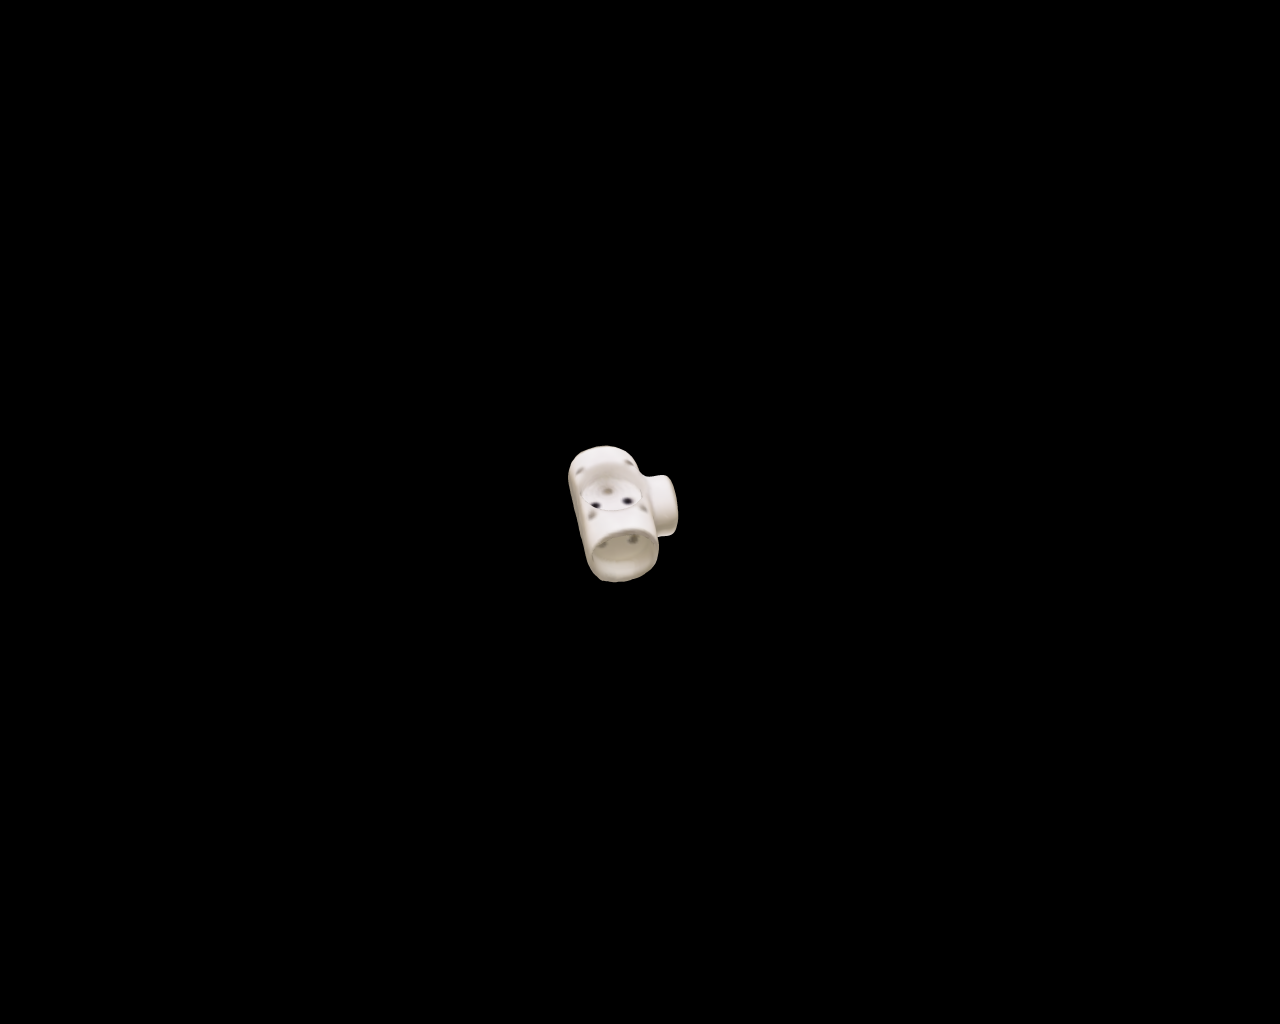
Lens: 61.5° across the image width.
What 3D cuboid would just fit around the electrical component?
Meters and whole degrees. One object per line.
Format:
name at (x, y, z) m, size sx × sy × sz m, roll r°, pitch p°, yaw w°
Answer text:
electrical component at (0.001, -0.003, 0.650) m, size 0.079 × 0.044 × 0.077 m, roll -8°, pitch 44°, yaw -8°
